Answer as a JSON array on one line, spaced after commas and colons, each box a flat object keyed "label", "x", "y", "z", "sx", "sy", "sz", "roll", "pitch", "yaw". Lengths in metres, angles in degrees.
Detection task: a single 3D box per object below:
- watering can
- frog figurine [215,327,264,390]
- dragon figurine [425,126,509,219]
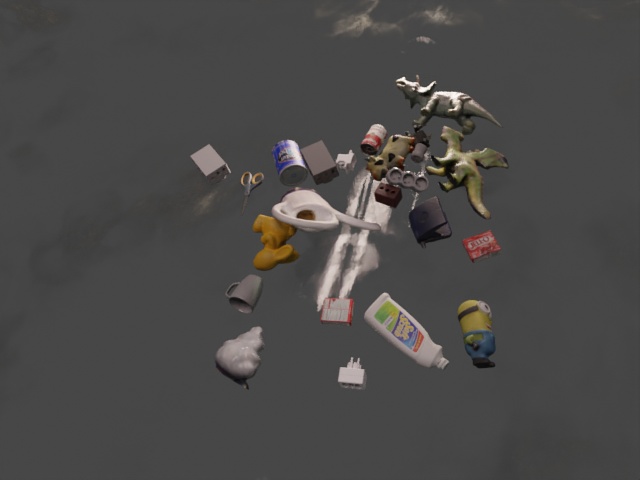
[{"label": "watering can", "x": 0.005, "y": -0.084, "z": 1.669, "sx": 0.347, "sy": 0.102, "sz": 0.228, "roll": 5, "pitch": 24, "yaw": -20}, {"label": "frog figurine", "x": -0.212, "y": 0.312, "z": 1.439, "sx": 0.138, "sy": 0.121, "sz": 0.161, "roll": 17, "pitch": 70, "yaw": 49}, {"label": "dragon figurine", "x": 0.498, "y": -0.234, "z": 1.665, "sx": 0.244, "sy": 0.119, "sz": 0.418, "roll": -24, "pitch": 52, "yaw": -12}]
